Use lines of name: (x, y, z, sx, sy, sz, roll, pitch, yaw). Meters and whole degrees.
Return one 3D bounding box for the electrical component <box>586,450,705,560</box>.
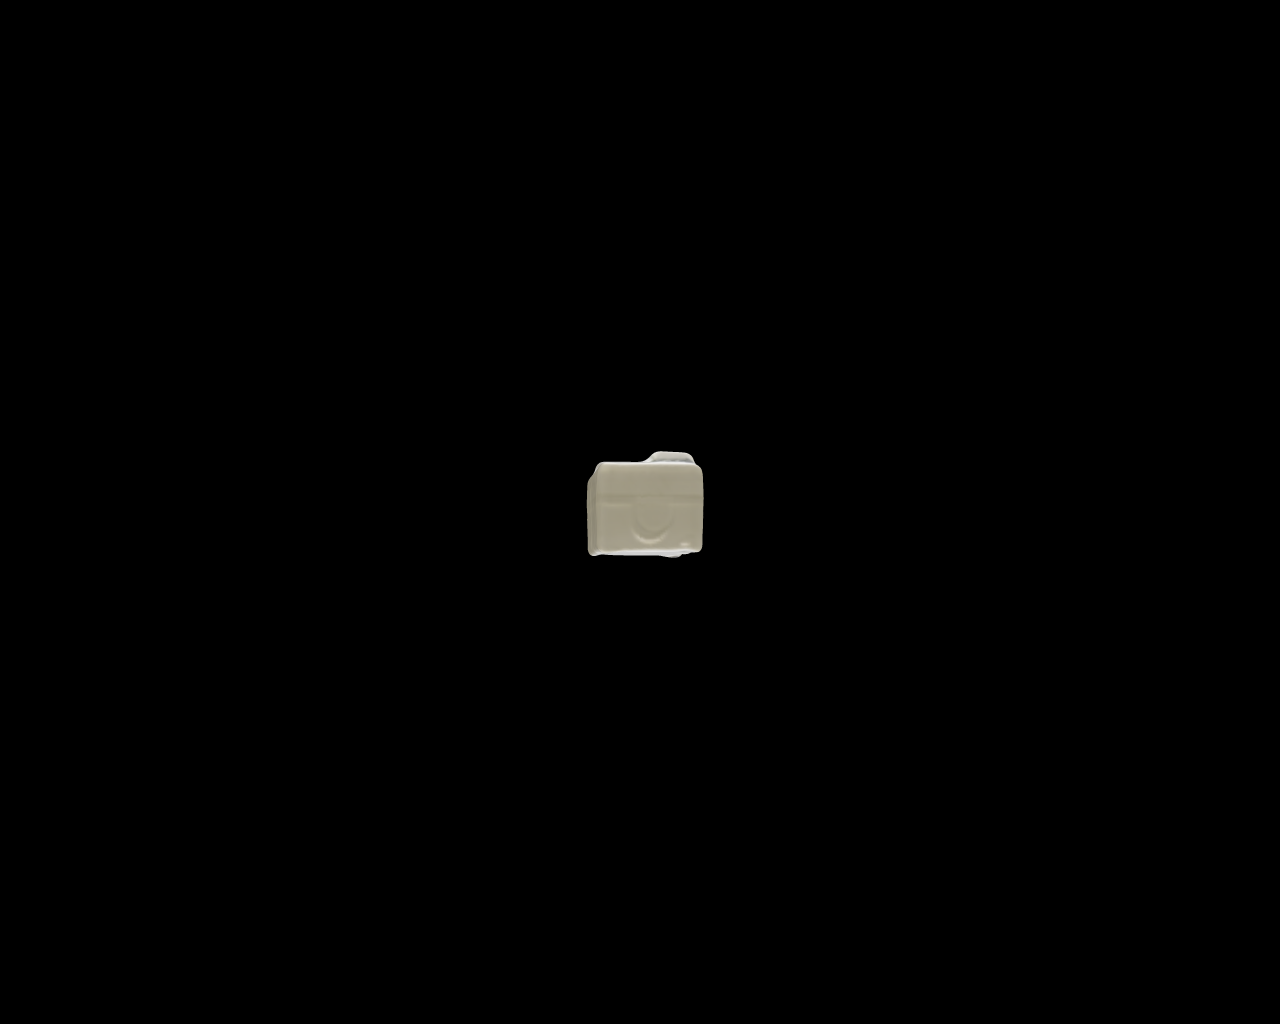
electrical component: (0.001, -0.003, 0.650, 0.062, 0.061, 0.096, 1, -4, -7)
